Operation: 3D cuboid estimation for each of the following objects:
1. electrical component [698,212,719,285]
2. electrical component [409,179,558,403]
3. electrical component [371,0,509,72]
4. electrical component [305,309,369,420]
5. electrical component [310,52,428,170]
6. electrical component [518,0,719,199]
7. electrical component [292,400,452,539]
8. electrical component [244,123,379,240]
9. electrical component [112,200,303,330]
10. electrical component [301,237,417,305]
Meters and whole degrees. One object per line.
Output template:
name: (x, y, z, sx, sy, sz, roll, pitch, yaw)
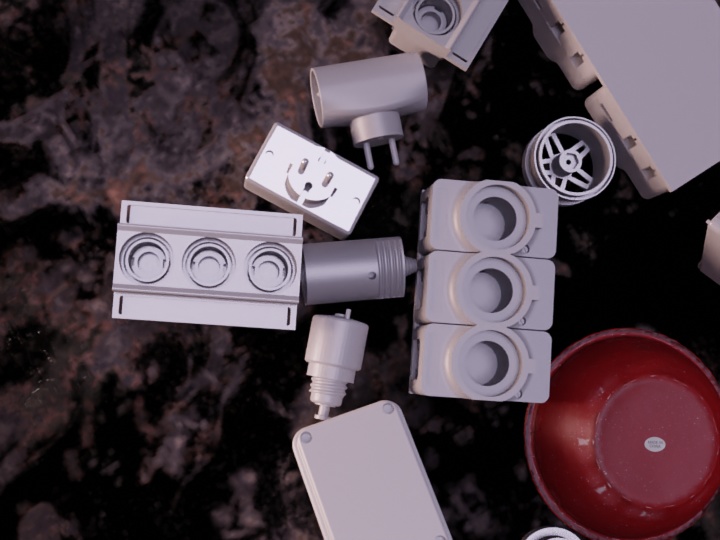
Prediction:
electrical component: (0.289, -0.022, 0.768, 0.062, 0.096, 0.061, -44, 64, -9)
electrical component: (0.087, 0.016, 0.761, 0.089, 0.062, 0.150, 5, 84, -7)
electrical component: (0.071, -0.211, 0.779, 0.079, 0.063, 0.121, 31, 82, -4)
electrical component: (-0.019, 0.066, 0.753, 0.040, 0.040, 0.078, 11, 84, -7)
electrical component: (0.009, -0.112, 0.771, 0.077, 0.044, 0.079, -11, 86, -9)
electrical component: (0.211, -0.159, 0.795, 0.105, 0.060, 0.186, -32, 90, -9)
electrical component: (0.007, 0.153, 0.724, 0.078, 0.057, 0.113, -18, 69, -9)
electrical component: (-0.033, -0.064, 0.745, 0.083, 0.076, 0.047, 28, 82, -4)
electrical component: (-0.103, -0.002, 0.736, 0.121, 0.063, 0.078, 4, 84, -7)
electrical component: (0.000, 0.000, 0.760, 0.081, 0.043, 0.043, -5, 85, -8)
